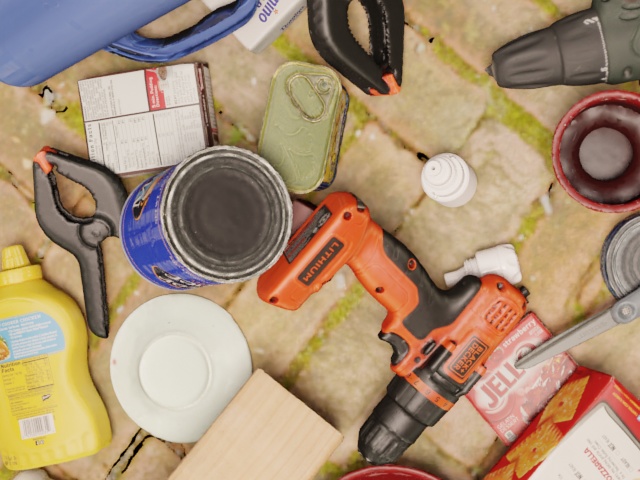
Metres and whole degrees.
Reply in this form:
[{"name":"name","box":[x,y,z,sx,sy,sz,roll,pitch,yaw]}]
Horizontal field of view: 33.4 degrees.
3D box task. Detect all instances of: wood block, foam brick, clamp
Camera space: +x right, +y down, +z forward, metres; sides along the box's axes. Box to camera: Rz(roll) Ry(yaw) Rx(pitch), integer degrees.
[{"name":"wood block","box":[-0.080,0.215,0.862,0.090,0.091,0.206,38,78,6]},{"name":"foam brick","box":[-0.006,0.001,0.882,0.051,0.078,0.053,31,96,8]},{"name":"clamp","box":[0.024,-0.218,0.862,0.164,0.036,0.210,-43,118,-27]},{"name":"clamp","box":[-0.193,0.000,0.913,0.120,0.039,0.171,-44,101,0]}]

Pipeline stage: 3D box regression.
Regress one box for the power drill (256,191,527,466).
[{"name":"power drill","box":[0.044,0.067,0.833,0.187,0.057,0.184,38,93,-19]}]

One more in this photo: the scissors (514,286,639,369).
[{"name":"scissors","box":[0.258,0.065,0.835,0.202,0.016,0.096,-45,84,8]}]

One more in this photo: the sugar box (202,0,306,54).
[{"name":"sugar box","box":[-0.082,-0.252,0.905,0.093,0.048,0.176,-43,88,10]}]

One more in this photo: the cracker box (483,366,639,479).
[{"name":"cracker box","box":[0.201,0.231,0.825,0.164,0.072,0.213,42,85,-8]}]

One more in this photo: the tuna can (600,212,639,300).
[{"name":"tuna can","box":[0.271,0.018,0.859,0.086,0.033,0.086,0,91,9]}]

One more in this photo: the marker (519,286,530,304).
[{"name":"marker","box":[0.127,0.080,0.892,0.121,0.020,0.020,-42,85,8]}]

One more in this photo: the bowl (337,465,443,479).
[{"name":"bowl","box":[0.062,0.261,0.889,0.162,0.055,0.162,0,92,9]}]

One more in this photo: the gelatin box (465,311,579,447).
[{"name":"gelatin box","box":[0.164,0.114,0.881,0.089,0.030,0.073,-41,85,8]}]

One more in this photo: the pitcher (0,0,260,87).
[{"name":"pitcher","box":[-0.175,-0.211,0.856,0.243,0.144,0.149,-24,83,31]}]

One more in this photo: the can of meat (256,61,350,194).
[{"name":"can of meat","box":[-0.011,-0.090,0.877,0.057,0.084,0.102,12,93,9]}]

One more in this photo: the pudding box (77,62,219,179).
[{"name":"pudding box","box":[-0.148,-0.102,0.922,0.113,0.039,0.090,-7,93,12]}]

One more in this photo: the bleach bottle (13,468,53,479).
[{"name":"bleach bottle","box":[-0.155,0.283,0.923,0.251,0.068,0.102,16,93,6]}]

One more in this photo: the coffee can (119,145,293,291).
[{"name":"coffee can","box":[-0.094,-0.013,0.842,0.102,0.140,0.103,2,85,-23]}]

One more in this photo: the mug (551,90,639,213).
[{"name":"mug","box":[0.238,-0.072,0.838,0.117,0.081,0.093,-23,88,9]}]

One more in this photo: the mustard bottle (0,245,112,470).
[{"name":"mustard bottle","box":[-0.249,0.099,0.934,0.096,0.058,0.191,-13,90,15]}]
